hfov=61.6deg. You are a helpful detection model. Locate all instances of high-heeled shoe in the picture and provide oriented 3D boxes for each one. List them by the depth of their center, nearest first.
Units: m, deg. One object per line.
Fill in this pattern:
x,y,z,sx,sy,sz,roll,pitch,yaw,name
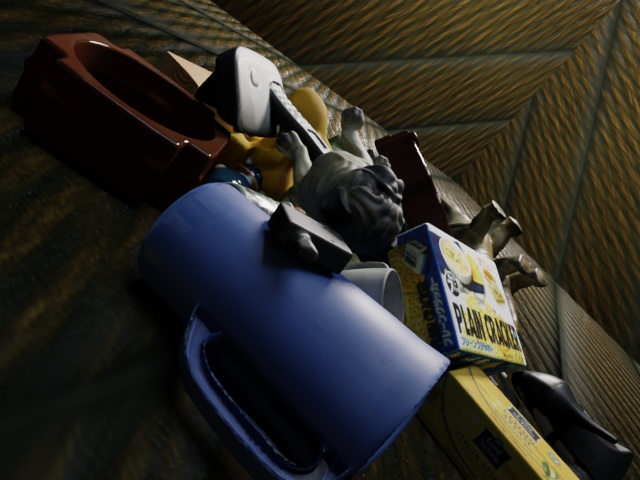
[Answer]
0.345,0.274,0.750,0.145,0.086,0.248,29,-24,44,high-heeled shoe

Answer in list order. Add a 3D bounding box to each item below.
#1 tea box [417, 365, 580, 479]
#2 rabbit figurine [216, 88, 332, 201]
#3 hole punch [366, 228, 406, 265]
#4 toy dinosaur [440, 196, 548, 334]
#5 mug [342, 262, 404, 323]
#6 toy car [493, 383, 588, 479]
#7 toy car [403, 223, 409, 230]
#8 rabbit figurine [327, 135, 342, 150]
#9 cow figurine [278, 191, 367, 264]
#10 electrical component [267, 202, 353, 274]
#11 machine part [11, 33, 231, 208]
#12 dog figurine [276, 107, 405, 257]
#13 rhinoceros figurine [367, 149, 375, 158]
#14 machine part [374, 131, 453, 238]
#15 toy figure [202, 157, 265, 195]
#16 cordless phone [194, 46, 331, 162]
0.192,0.224,0.583,0.170,0.068,0.098,49,21,27,tea box
-0.049,-0.140,0.797,0.162,0.173,0.122,44,14,25,rabbit figurine
0.092,0.022,0.864,0.142,0.092,0.116,31,-7,-19,hole punch
0.273,0.019,1.000,0.105,0.198,0.472,42,26,-25,toy dinosaur
0.026,0.061,0.551,0.109,0.107,0.080,-73,152,-43,mug
0.250,0.249,0.659,0.073,0.056,0.202,30,17,-48,toy car
0.159,0.003,0.991,0.162,0.109,0.103,56,-1,16,toy car
0.041,-0.089,0.932,0.170,0.159,0.121,49,3,-24,rabbit figurine
-0.001,-0.002,0.708,0.127,0.085,0.195,14,29,-42,cow figurine
-0.006,0.000,0.402,0.063,0.021,0.094,28,13,-22,electrical component
-0.210,-0.133,0.599,0.201,0.087,0.201,34,18,-13,machine part
0.035,-0.022,0.547,0.172,0.121,0.191,54,11,-40,dog figurine
0.070,-0.063,0.754,0.112,0.073,0.190,54,12,-20,rhinoceros figurine
0.134,-0.067,0.759,0.179,0.056,0.179,-22,91,-81,machine part
-0.110,-0.070,0.688,0.058,0.064,0.154,10,16,4,toy figure
-0.054,-0.148,0.686,0.184,0.088,0.146,47,17,8,cordless phone
